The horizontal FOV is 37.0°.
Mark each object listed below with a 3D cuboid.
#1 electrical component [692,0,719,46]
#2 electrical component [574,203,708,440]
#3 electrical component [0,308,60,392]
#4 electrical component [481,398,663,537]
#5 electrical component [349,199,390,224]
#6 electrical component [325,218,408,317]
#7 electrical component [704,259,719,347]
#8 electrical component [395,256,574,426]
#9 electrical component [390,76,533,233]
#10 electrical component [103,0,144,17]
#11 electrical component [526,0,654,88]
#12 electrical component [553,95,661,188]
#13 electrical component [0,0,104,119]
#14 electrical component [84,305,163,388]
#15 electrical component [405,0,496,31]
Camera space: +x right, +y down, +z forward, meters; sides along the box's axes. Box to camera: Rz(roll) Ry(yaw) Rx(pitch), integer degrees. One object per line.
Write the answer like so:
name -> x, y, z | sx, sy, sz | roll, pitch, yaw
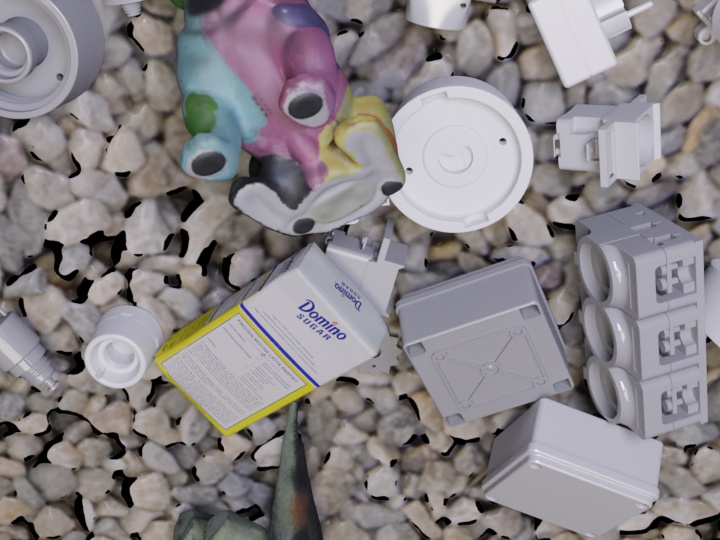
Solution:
electrical component -> 0.260, -0.174, 0.729 | 0.048, 0.055, 0.066 | 42, 111, -14
electrical component -> 0.206, 0.039, 0.803 | 0.062, 0.089, 0.150 | -15, 114, -12
electrical component -> -0.280, 0.070, 0.889 | 0.040, 0.040, 0.078 | -35, 108, 18
electrical component -> 0.169, 0.160, 0.863 | 0.109, 0.056, 0.108 | 21, 149, -5
electrical component -> -0.020, -0.062, 0.797 | 0.081, 0.063, 0.042 | -3, 112, 7
electrical component -> 0.000, 0.000, 0.835 | 0.064, 0.042, 0.081 | 16, 114, -2
electrical component -> 0.294, 0.035, 0.799 | 0.099, 0.099, 0.064 | 19, 108, -4
electrical component -> 0.097, 0.057, 0.830 | 0.109, 0.056, 0.108 | -19, 131, 12
electrical component -> 0.069, -0.088, 0.780 | 0.108, 0.060, 0.108 | 2, 115, 4
electrical component -> -0.168, -0.217, 0.748 | 0.043, 0.043, 0.081 | -8, 114, 8
electrical component -> 0.162, -0.175, 0.740 | 0.077, 0.047, 0.065 | -24, 111, 14
electrical component -> 0.175, -0.093, 0.763 | 0.064, 0.081, 0.042 | 7, 118, 33
electrical component -> -0.245, -0.160, 0.770 | 0.108, 0.060, 0.108 | 2, 115, 4
electrical component -> -0.193, 0.064, 0.876 | 0.055, 0.047, 0.055 | 2, 115, 4
electrical component -> 0.076, -0.204, 0.735 | 0.079, 0.043, 0.077 | 10, 115, 1
